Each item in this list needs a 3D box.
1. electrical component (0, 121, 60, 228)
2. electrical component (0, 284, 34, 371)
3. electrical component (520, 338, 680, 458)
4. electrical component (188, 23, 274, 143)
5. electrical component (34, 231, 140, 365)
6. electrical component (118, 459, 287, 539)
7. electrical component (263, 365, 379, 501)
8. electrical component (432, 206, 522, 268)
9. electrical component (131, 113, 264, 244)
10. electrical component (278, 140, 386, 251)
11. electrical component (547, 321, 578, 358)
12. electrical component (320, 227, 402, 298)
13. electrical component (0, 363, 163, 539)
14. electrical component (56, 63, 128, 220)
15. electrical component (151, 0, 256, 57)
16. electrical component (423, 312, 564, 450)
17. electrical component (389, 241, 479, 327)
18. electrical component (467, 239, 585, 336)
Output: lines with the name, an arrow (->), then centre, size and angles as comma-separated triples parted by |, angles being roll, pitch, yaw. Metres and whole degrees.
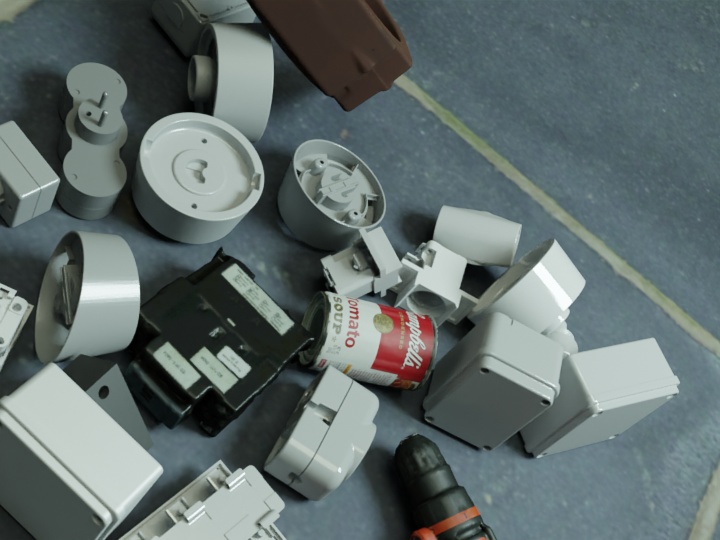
electrical component -> -0.291, -0.068, 0.849 | 0.077, 0.047, 0.065 | -34, 80, -38
electrical component -> -0.271, 0.044, 0.780 | 0.042, 0.064, 0.081 | 26, 52, -13
electrical component -> 0.208, 0.114, 0.962 | 0.109, 0.108, 0.056 | -7, 62, -31
electrical component -> -0.122, -0.170, 0.967 | 0.060, 0.108, 0.108 | 1, 61, -21
electrical component -> -0.208, 0.020, 0.809 | 0.064, 0.099, 0.099 | -2, 62, -36
electrical component -> -0.115, 0.196, 0.769 | 0.078, 0.063, 0.121 | 49, 51, 7
electrical component -> -0.027, 0.132, 0.861 | 0.059, 0.053, 0.095 | 34, 51, -5
electrical component -> 0.115, -0.035, 1.041 | 0.077, 0.044, 0.079 | 15, 16, 11
electrical component -> -0.143, -0.073, 0.922 | 0.108, 0.060, 0.108 | 13, 56, -21
electrical component -> -0.025, -0.069, 0.979 | 0.099, 0.064, 0.099 | 13, 56, -20
electrical component -> 0.185, 0.073, 1.017 | 0.048, 0.048, 0.062 | 28, 44, -10
electrical component -> 0.000, 0.000, 0.946 | 0.064, 0.081, 0.042 | -27, 73, -7
electrical component -> -0.203, 0.135, 0.732 | 0.109, 0.108, 0.056 | 43, 48, 2
electrical component -> -0.221, -0.119, 0.901 | 0.052, 0.073, 0.138 | 8, 58, -24
electrical component -> -0.143, -0.253, 1.033 | 0.096, 0.061, 0.061 | -32, 79, -38
electrical component -> 0.113, 0.098, 0.919 | 0.078, 0.113, 0.057 | 28, 49, -10
electrical component -> 0.068, 0.011, 0.994 | 0.081, 0.042, 0.063 | 29, 50, -10
electrical component -> 0.159, 0.029, 0.992 | 0.060, 0.108, 0.108 | 47, 51, -3
